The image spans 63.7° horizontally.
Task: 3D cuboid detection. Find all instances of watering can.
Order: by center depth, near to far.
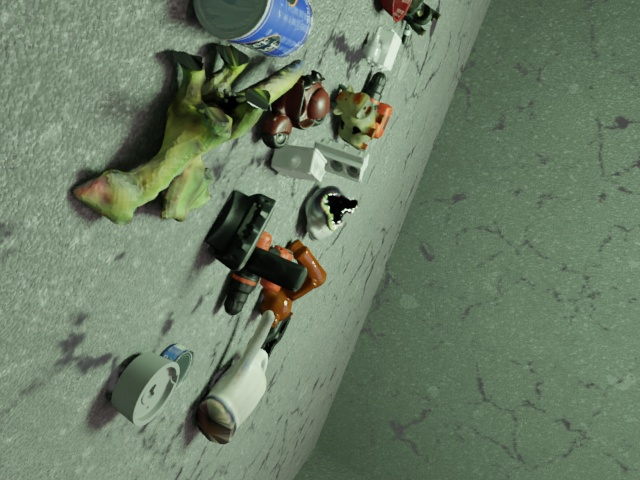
[{"bbox_3d":[-0.188,0.332,1.201,0.229,0.104,0.339,-47,157,-48],"label":"watering can"}]

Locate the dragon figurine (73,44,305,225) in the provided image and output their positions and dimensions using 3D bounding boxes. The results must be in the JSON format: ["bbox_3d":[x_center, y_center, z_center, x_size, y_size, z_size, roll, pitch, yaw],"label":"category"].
[{"bbox_3d":[-0.157,-0.133,0.722,0.238,0.123,0.416,-55,171,32],"label":"dragon figurine"}]

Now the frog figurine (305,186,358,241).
[{"bbox_3d":[0.004,-0.068,1.341,0.158,0.122,0.140,-24,-141,57],"label":"frog figurine"}]
